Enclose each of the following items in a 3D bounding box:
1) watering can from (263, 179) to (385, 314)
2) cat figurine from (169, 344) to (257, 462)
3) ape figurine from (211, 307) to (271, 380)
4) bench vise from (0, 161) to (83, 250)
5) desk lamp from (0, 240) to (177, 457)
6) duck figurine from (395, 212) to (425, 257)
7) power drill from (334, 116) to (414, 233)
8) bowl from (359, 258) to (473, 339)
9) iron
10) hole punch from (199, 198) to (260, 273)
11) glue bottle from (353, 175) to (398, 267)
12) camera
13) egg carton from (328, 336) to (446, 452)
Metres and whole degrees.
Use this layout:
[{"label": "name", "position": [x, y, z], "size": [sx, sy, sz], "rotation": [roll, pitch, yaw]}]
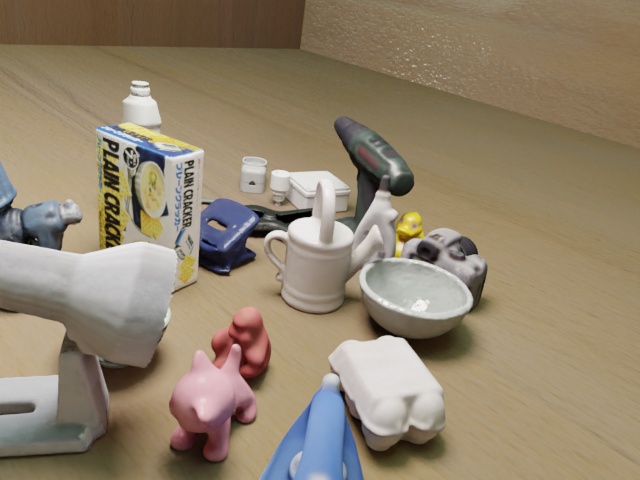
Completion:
[{"label": "watering can", "position": [0.008, 0.002, 0.859], "size": [0.173, 0.194, 0.100], "rotation": [-6, 29, -28]}, {"label": "cat figurine", "position": [-0.110, 0.158, 0.587], "size": [0.067, 0.118, 0.128], "rotation": [15, 26, 13]}, {"label": "ape figurine", "position": [-0.092, 0.122, 0.697], "size": [0.076, 0.092, 0.077], "rotation": [-10, 31, -33]}, {"label": "bench vise", "position": [-0.461, -0.070, 0.827], "size": [0.208, 0.220, 0.121], "rotation": [-6, 29, -29]}, {"label": "desk lamp", "position": [-0.245, 0.098, 0.556], "size": [0.203, 0.213, 0.117], "rotation": [1, 27, -16]}, {"label": "duck figurine", "position": [0.167, -0.012, 1.066], "size": [0.077, 0.086, 0.105], "rotation": [21, 28, 25]}, {"label": "power drill", "position": [0.083, -0.108, 1.095], "size": [0.076, 0.208, 0.228], "rotation": [-9, 31, -33]}, {"label": "bowl", "position": [0.134, 0.096, 0.844], "size": [0.167, 0.075, 0.167], "rotation": [7, 26, -3]}, {"label": "iron", "position": [-0.002, 0.201, 0.505], "size": [0.118, 0.141, 0.258], "rotation": [9, 25, 1]}, {"label": "hole punch", "position": [-0.164, -0.010, 0.948], "size": [0.108, 0.091, 0.101], "rotation": [24, 29, 29]}, {"label": "glue bottle", "position": [0.100, -0.029, 0.977], "size": [0.078, 0.173, 0.037], "rotation": [16, 26, 15]}, {"label": "camera", "position": [0.227, 0.034, 0.972], "size": [0.142, 0.101, 0.137], "rotation": [28, 32, 35]}, {"label": "egg carton", "position": [0.077, 0.174, 0.670], "size": [0.107, 0.069, 0.150], "rotation": [-2, 28, -22]}]
